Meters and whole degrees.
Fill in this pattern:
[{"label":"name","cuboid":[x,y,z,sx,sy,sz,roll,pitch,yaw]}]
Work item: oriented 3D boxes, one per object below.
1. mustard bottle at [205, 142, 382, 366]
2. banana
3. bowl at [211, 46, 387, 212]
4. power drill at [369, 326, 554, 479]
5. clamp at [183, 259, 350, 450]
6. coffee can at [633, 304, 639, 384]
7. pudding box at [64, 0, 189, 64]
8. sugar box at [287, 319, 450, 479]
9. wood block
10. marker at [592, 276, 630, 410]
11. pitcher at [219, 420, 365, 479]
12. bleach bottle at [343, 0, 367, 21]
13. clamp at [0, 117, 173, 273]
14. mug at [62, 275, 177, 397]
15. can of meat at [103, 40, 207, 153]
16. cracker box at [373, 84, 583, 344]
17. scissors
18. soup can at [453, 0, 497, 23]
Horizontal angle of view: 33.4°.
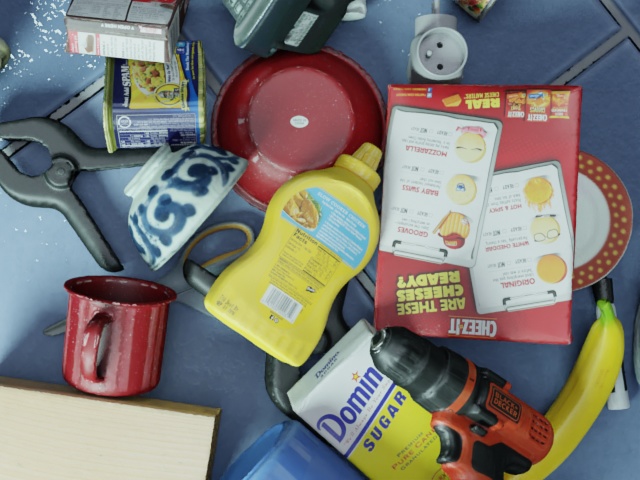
[{"label":"mustard bottle","cuboid":[-0.006,0.001,0.881,0.096,0.058,0.191,36,80,-14]},{"label":"banana","cuboid":[0.212,0.141,0.919,0.069,0.037,0.198,20,101,-32]},{"label":"bowl","cuboid":[-0.017,-0.101,0.934,0.162,0.055,0.162,0,86,-1]},{"label":"power drill","cuboid":[0.095,0.176,0.809,0.184,0.057,0.187,33,57,-21]},{"label":"clamp","cuboid":[-0.022,0.085,0.922,0.164,0.036,0.210,-12,90,-13]},{"label":"coffee can","cuboid":[0.352,0.087,0.906,0.140,0.103,0.103,7,85,-2]},{"label":"pudding box","cuboid":[-0.164,-0.198,0.915,0.090,0.113,0.039,5,129,-1]},{"label":"sugar box","cuboid":[0.067,0.158,0.891,0.093,0.048,0.176,-46,109,4]},{"label":"wood block","cuboid":[-0.192,0.173,0.890,0.206,0.090,0.091,8,85,-1]},{"label":"marker","cuboid":[0.257,0.089,0.945,0.020,0.020,0.121,-6,86,-2]},{"label":"pitcher","cuboid":[0.018,0.270,0.856,0.243,0.145,0.149,45,55,-4]},{"label":"bleach bottle","cuboid":[0.029,-0.323,0.950,0.102,0.068,0.251,-2,88,0]},{"label":"clamp","cuboid":[-0.223,-0.047,0.932,0.171,0.039,0.120,17,80,-3]},{"label":"mug","cuboid":[-0.170,0.081,0.874,0.093,0.117,0.081,9,100,3]},{"label":"can of meat","cuboid":[-0.140,-0.126,0.918,0.084,0.057,0.102,-2,56,-4]},{"label":"cracker box","cuboid":[0.136,-0.022,0.909,0.164,0.072,0.214,2,86,15]},{"label":"scissors","cuboid":[-0.134,0.060,0.937,0.201,0.016,0.096,-35,88,-4]},{"label":"soup can","cuboid":[0.122,-0.250,0.943,0.102,0.068,0.068,39,85,2]}]
